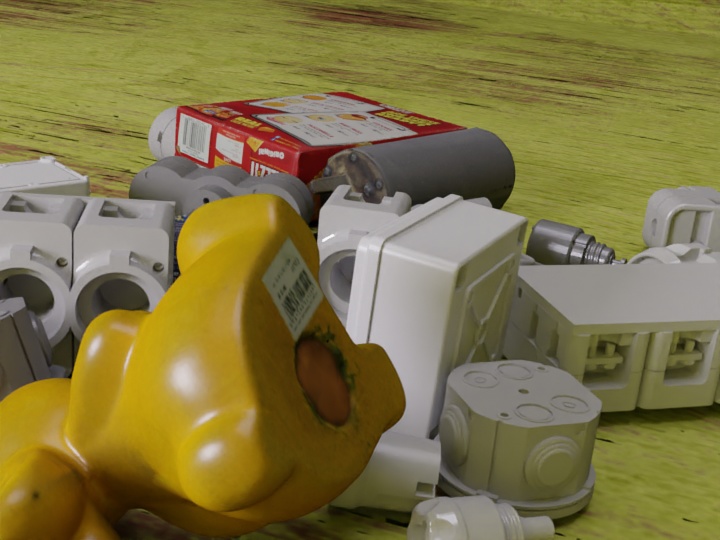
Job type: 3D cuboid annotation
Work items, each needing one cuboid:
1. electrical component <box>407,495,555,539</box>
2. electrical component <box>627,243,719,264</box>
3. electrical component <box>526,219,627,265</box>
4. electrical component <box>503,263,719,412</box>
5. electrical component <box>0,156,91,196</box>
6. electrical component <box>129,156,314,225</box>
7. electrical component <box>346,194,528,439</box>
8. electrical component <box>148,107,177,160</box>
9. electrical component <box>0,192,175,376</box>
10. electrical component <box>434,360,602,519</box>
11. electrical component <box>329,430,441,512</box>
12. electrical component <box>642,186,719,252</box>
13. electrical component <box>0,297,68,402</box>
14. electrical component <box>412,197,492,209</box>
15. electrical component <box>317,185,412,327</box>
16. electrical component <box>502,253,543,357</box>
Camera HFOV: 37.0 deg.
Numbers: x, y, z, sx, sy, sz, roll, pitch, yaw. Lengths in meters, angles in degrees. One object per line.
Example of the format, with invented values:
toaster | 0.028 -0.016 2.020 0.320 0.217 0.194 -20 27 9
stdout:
electrical component | 0.053 0.112 0.452 0.061 0.035 0.035 0 21 -22
electrical component | 0.216 0.013 0.732 0.057 0.058 0.078 -3 22 -30
electrical component | 0.161 -0.012 0.809 0.078 0.040 0.040 16 23 27
electrical component | 0.169 0.041 0.635 0.150 0.061 0.089 -1 21 -17
electrical component | -0.233 -0.040 0.752 0.096 0.061 0.062 -12 27 -39
electrical component | -0.111 -0.047 0.816 0.138 0.052 0.073 10 21 11
electrical component | 0.040 0.026 0.577 0.056 0.108 0.109 17 23 23
electrical component | -0.160 -0.118 0.997 0.055 0.055 0.047 -14 31 -42
electrical component | -0.180 0.009 0.591 0.150 0.089 0.061 3 20 -7
electrical component | 0.075 0.081 0.518 0.080 0.051 0.080 5 20 -2
electrical component | 0.011 0.091 0.491 0.046 0.040 0.040 10 20 -2
electrical component | 0.285 -0.035 0.883 0.095 0.053 0.059 4 20 -5
electrical component | -0.184 0.049 0.510 0.080 0.051 0.080 -15 12 3
electrical component | 0.062 -0.021 0.780 0.057 0.058 0.078 -10 3 -28
electrical component | 0.000 0.000 0.662 0.050 0.089 0.055 8 20 7
electrical component | 0.087 0.018 0.709 0.099 0.064 0.099 15 10 -3
